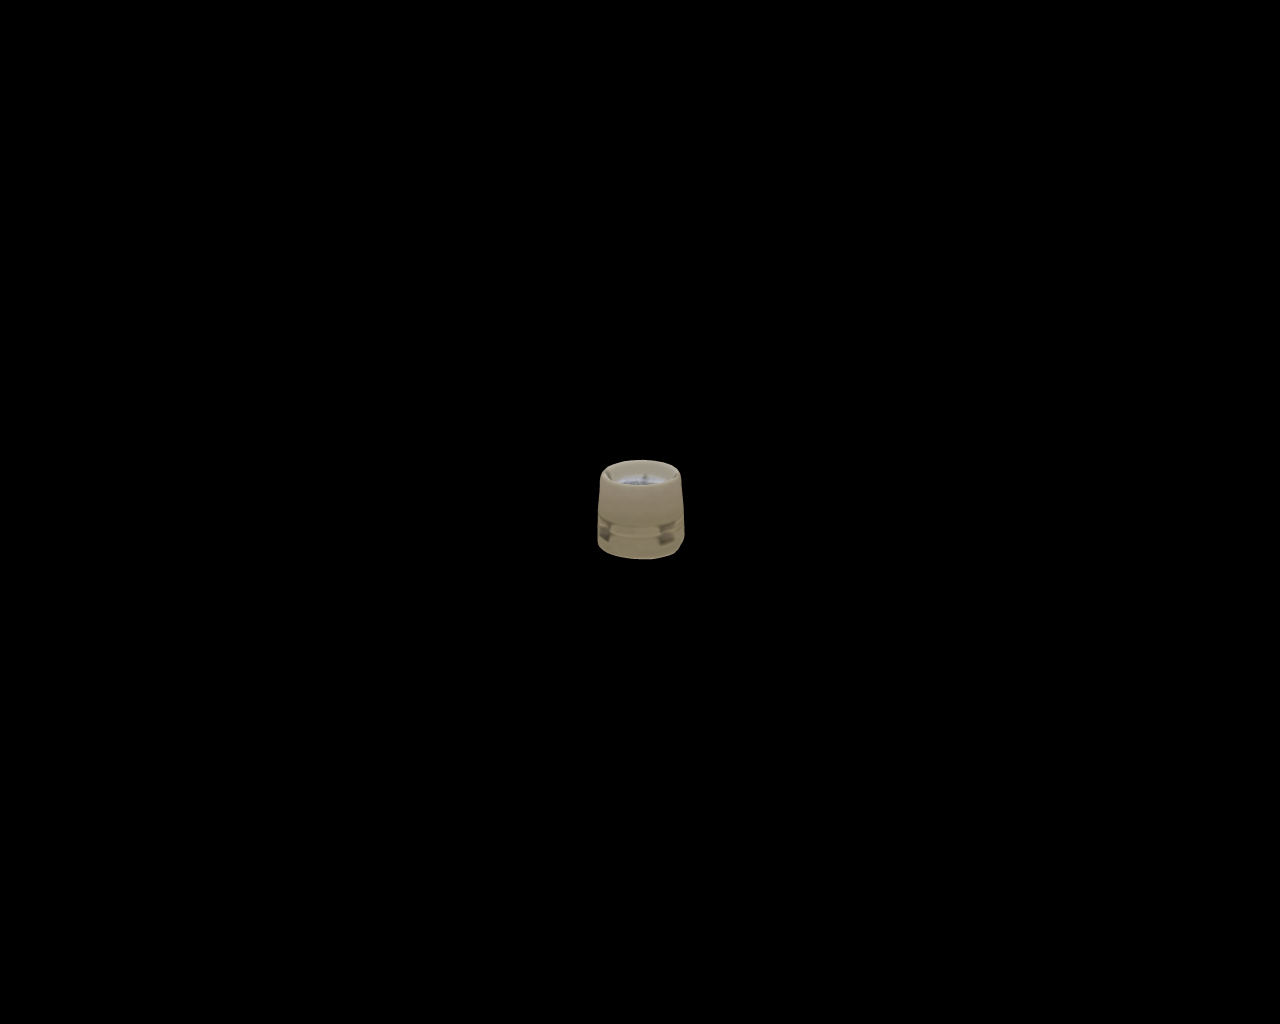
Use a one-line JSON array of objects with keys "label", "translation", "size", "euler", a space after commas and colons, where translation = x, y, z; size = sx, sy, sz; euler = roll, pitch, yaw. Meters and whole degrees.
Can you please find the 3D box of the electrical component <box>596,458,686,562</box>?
[{"label": "electrical component", "translation": [0.001, -0.003, 0.650], "size": [0.055, 0.047, 0.055], "euler": [0, 22, 0]}]
